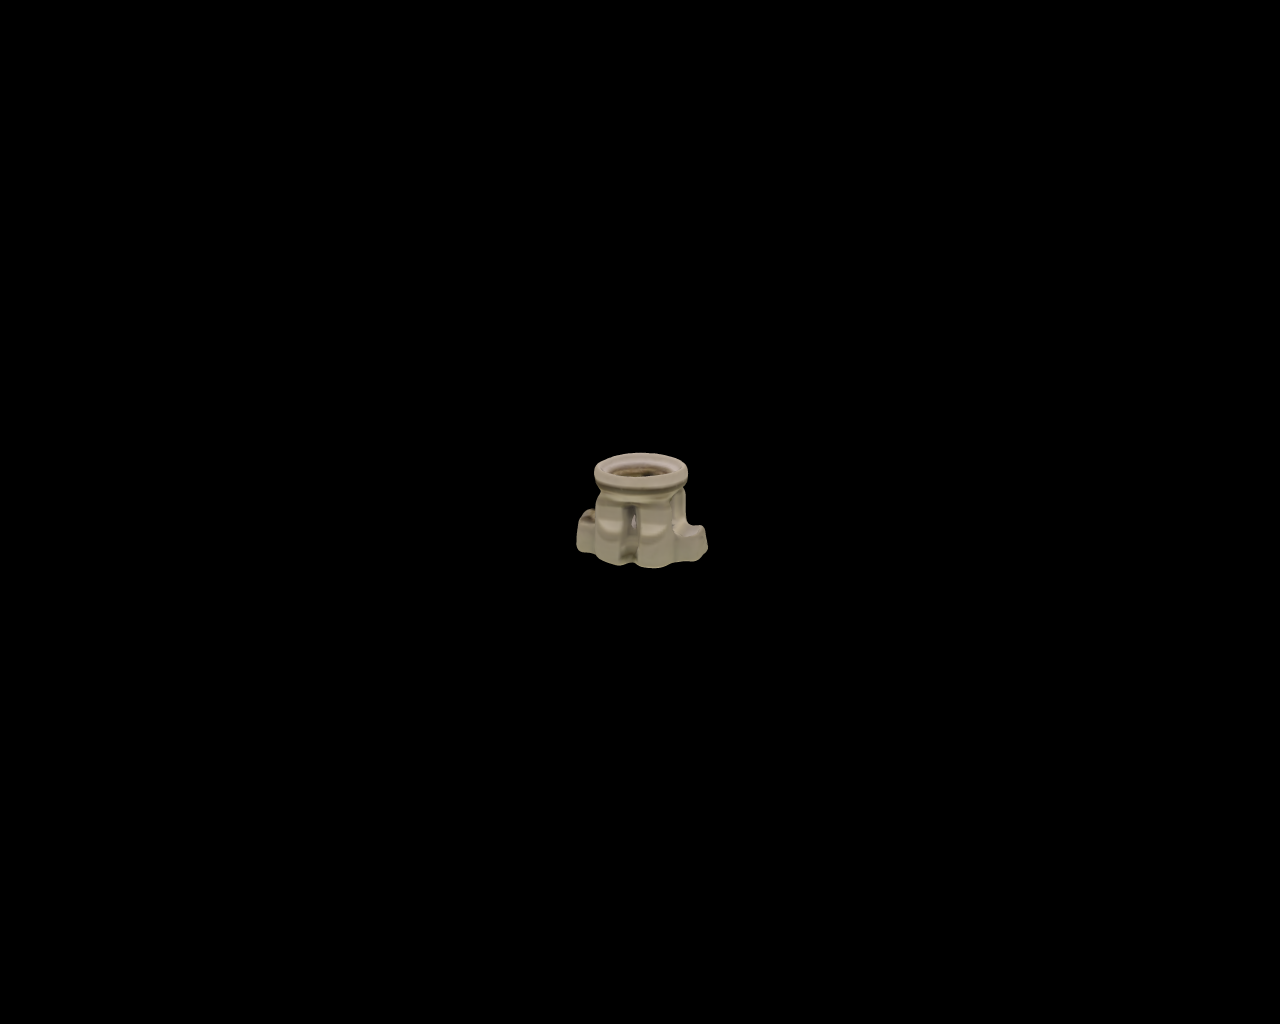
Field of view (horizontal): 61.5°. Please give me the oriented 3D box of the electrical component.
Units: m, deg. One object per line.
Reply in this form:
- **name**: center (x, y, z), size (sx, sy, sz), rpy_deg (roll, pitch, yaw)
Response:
- **electrical component**: center (0.001, -0.003, 0.650), size (0.078, 0.056, 0.058), rpy_deg (6, 20, 16)
